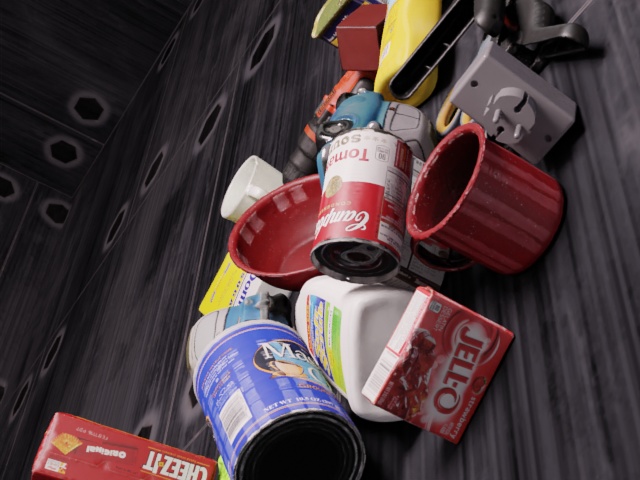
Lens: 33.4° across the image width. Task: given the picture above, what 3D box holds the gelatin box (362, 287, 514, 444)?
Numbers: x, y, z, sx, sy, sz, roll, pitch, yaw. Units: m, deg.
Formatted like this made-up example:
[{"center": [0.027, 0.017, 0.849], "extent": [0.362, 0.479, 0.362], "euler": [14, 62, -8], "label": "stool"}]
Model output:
[{"center": [0.083, 0.087, 0.743], "extent": [0.089, 0.073, 0.030], "euler": [-62, 19, 2], "label": "gelatin box"}]

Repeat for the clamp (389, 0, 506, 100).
[{"center": [0.143, -0.222, 0.979], "extent": [0.165, 0.036, 0.209], "euler": [-32, 23, 55], "label": "clamp"}]

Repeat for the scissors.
[{"center": [0.149, -0.175, 1.006], "extent": [0.096, 0.016, 0.201], "euler": [-39, 30, 51], "label": "scissors"}]

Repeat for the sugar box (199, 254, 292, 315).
[{"center": [-0.090, 0.069, 1.273], "extent": [0.093, 0.048, 0.176], "euler": [-63, 18, -2], "label": "sugar box"}]

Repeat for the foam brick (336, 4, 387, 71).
[{"center": [0.059, -0.228, 1.194], "extent": [0.051, 0.053, 0.078], "euler": [7, 35, 27], "label": "foam brick"}]

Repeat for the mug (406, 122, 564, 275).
[{"center": [0.115, -0.018, 0.782], "extent": [0.117, 0.081, 0.093], "euler": [-51, 22, 32], "label": "mug"}]

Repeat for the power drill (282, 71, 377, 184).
[{"center": [0.019, -0.102, 1.192], "extent": [0.185, 0.057, 0.187], "euler": [-56, 20, 19], "label": "power drill"}]

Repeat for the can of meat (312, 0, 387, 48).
[{"center": [0.053, -0.265, 1.279], "extent": [0.102, 0.083, 0.057], "euler": [-44, 26, 46], "label": "can of meat"}]

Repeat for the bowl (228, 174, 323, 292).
[{"center": [-0.007, 0.001, 1.056], "extent": [0.162, 0.055, 0.162], "euler": [-16, 34, 11], "label": "bowl"}]

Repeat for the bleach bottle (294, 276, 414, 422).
[{"center": [0.023, 0.083, 0.912], "extent": [0.251, 0.068, 0.102], "euler": [-178, 85, -76], "label": "bleach bottle"}]

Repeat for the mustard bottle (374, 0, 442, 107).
[{"center": [0.097, -0.237, 1.118], "extent": [0.096, 0.058, 0.191], "euler": [121, 159, -64], "label": "mustard bottle"}]

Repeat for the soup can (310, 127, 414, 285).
[{"center": [0.034, -0.026, 0.817], "extent": [0.069, 0.068, 0.102], "euler": [-36, 38, 54], "label": "soup can"}]

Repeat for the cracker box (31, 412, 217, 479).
[{"center": [-0.206, 0.260, 1.071], "extent": [0.214, 0.164, 0.072], "euler": [119, 167, -55], "label": "cracker box"}]

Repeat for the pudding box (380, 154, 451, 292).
[{"center": [0.068, -0.017, 0.895], "extent": [0.039, 0.090, 0.113], "euler": [-35, 34, 53], "label": "pudding box"}]

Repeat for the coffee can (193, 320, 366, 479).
[{"center": [-0.035, 0.140, 0.839], "extent": [0.103, 0.102, 0.140], "euler": [-59, 28, 12], "label": "coffee can"}]

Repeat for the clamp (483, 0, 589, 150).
[{"center": [0.165, -0.145, 0.892], "extent": [0.120, 0.039, 0.171], "euler": [-51, 15, 20], "label": "clamp"}]
